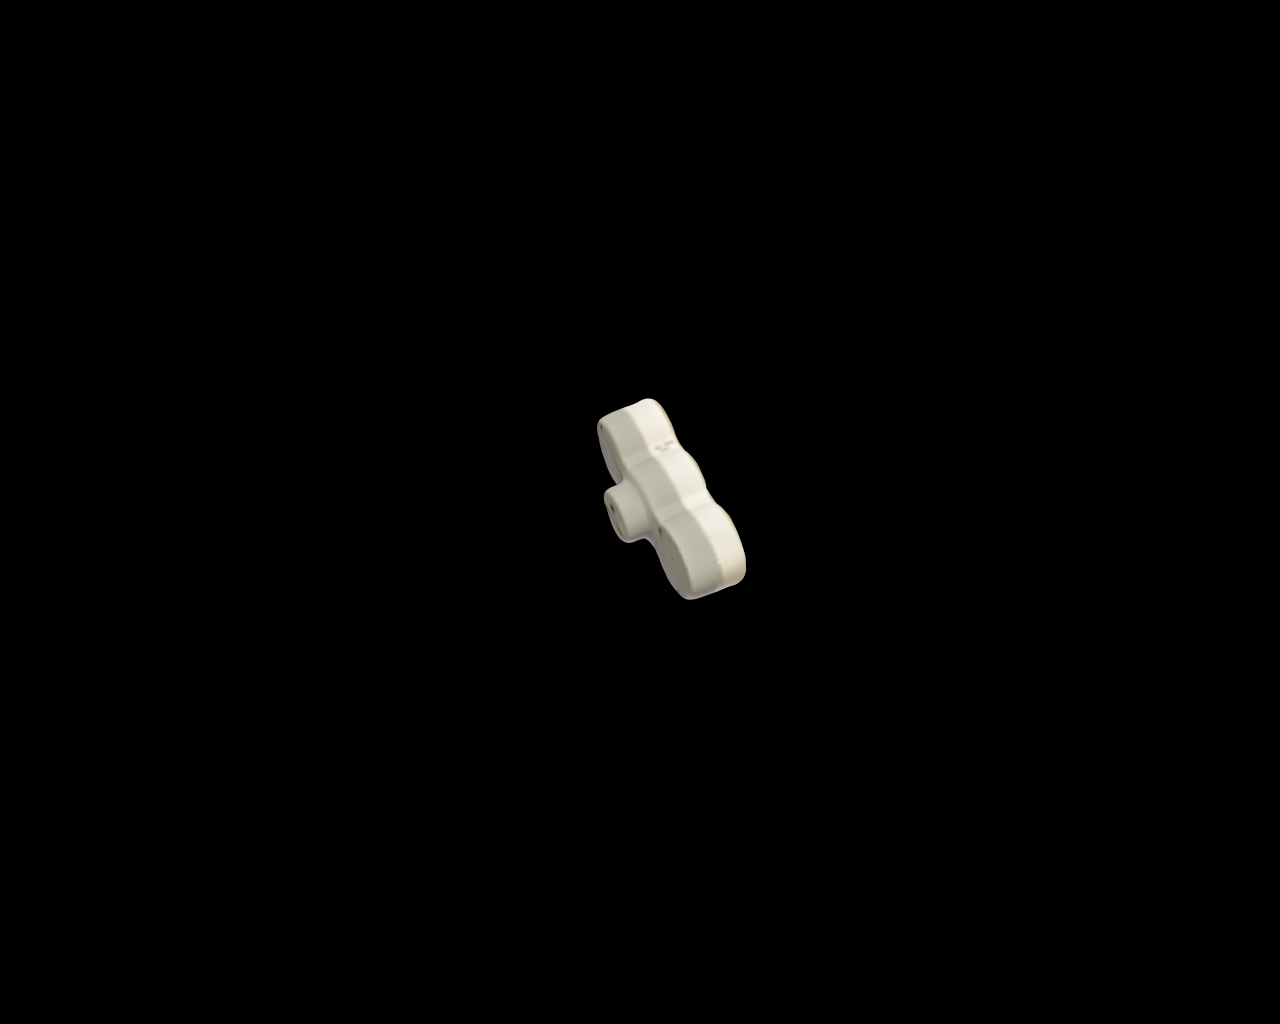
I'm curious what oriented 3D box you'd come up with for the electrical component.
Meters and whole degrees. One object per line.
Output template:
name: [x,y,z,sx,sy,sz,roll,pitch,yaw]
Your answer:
electrical component: [0.001,-0.003,0.650,0.074,0.138,0.052,-21,-32,-14]
